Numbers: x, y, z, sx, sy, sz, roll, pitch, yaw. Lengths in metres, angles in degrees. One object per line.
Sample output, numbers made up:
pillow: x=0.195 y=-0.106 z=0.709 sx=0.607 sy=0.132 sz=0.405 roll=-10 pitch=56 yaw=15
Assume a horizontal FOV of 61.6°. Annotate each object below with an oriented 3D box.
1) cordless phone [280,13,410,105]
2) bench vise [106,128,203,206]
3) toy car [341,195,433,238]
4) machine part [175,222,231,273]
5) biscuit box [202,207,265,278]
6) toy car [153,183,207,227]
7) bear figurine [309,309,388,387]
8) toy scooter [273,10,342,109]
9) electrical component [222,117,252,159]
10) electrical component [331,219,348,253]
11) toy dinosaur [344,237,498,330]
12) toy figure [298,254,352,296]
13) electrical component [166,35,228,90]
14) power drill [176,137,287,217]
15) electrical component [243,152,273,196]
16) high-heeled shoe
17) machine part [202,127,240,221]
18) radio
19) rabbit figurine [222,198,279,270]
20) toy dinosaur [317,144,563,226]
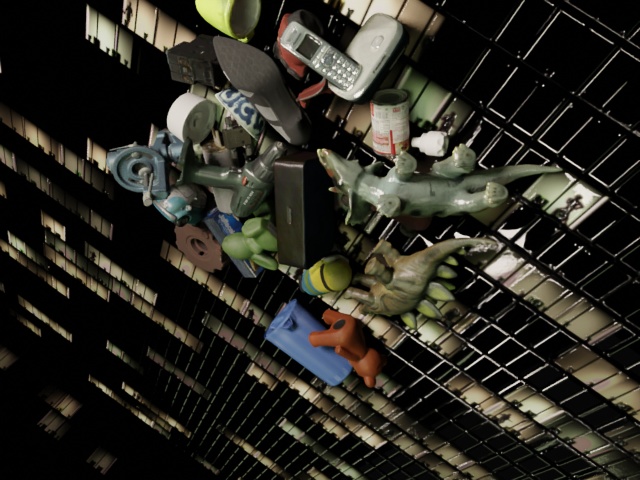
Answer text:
cordless phone: x=0.038 y=-0.323 z=0.880 sx=0.184 sy=0.089 sz=0.146 roll=36 pitch=104 yaw=3
bench vise: x=-0.369 y=-0.158 z=1.221 sx=0.224 sy=0.241 sz=0.128 roll=-2 pitch=130 yaw=-18
toy car: x=0.132 y=-0.081 z=1.085 sx=0.202 sy=0.053 sz=0.089 roll=26 pitch=131 yaw=8
machine part: x=-0.321 y=0.010 z=1.478 sx=0.180 sy=0.056 sz=0.179 roll=20 pitch=136 yaw=21
biscuit box: x=-0.217 y=0.004 z=1.390 sx=0.063 sy=0.059 sz=0.202 roll=-4 pitch=125 yaw=51
toy car: x=-0.337 y=-0.096 z=1.352 sx=0.109 sy=0.161 sz=0.103 roll=43 pitch=101 yaw=17
bear figurine: x=0.083 y=0.282 z=1.399 sx=0.132 sy=0.120 sz=0.195 roll=-5 pitch=128 yaw=42
toy scooter: x=-0.020 y=-0.311 z=0.972 sx=0.183 sy=0.075 sz=0.135 roll=45 pitch=136 yaw=-14
electrical component: x=-0.178 y=-0.224 z=1.167 sx=0.021 sy=0.063 sz=0.093 roll=33 pitch=137 yaw=55
electrical component: x=-0.003 y=-0.004 z=1.252 sx=0.119 sy=0.048 sz=0.074 roll=-9 pitch=120 yaw=37
toy dinosaur: x=0.191 y=0.086 z=1.162 sx=0.198 sy=0.105 sz=0.471 roll=30 pitch=147 yaw=-2
toy figure: x=0.013 y=0.092 z=1.290 sx=0.180 sy=0.082 sz=0.089 roll=-36 pitch=78 yaw=53
electrical component: x=-0.230 y=-0.351 z=1.051 sx=0.134 sy=0.115 sz=0.058 roll=18 pitch=132 yaw=18
power drill: x=-0.192 y=-0.150 z=1.137 sx=0.207 sy=0.086 sz=0.232 roll=11 pitch=142 yaw=-14
electrical component: x=-0.140 y=-0.145 z=1.223 sx=0.078 sy=0.045 sz=0.102 roll=15 pitch=133 yaw=22
high-heeled shoe: x=-0.107 y=-0.285 z=1.043 sx=0.248 sy=0.086 sz=0.145 roll=47 pitch=177 yaw=-4
machine part: x=-0.220 y=-0.149 z=1.251 sx=0.079 sy=0.079 sz=0.242 roll=14 pitch=134 yaw=25
radio: x=-0.029 y=-0.066 z=1.116 sx=0.073 sy=0.131 sz=0.229 roll=12 pitch=115 yaw=27
rabbit figurine: x=-0.153 y=-0.004 z=1.309 sx=0.170 sy=0.121 sz=0.159 roll=-24 pitch=133 yaw=30
toy dinosaur: x=0.196 y=-0.090 z=0.962 sx=0.405 sy=0.131 sz=0.192 roll=2 pitch=178 yaw=-4
